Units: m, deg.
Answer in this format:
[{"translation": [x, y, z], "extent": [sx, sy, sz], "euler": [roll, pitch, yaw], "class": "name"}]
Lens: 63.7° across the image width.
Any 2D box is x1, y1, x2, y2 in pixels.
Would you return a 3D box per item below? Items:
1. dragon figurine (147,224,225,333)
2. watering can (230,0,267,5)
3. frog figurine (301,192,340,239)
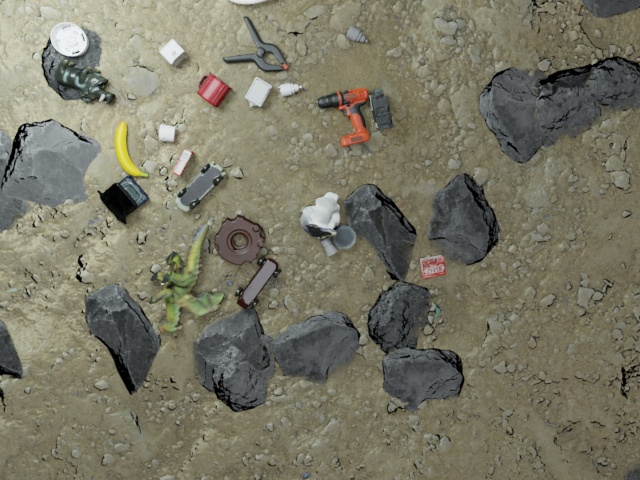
[{"translation": [-0.441, 0.161, 1.793], "extent": [0.240, 0.124, 0.409], "euler": [40, 93, -29], "class": "dragon figurine"}, {"translation": [-0.172, -0.893, 1.653], "extent": [0.348, 0.105, 0.222], "euler": [-21, 101, -4], "class": "watering can"}, {"translation": [0.006, -0.091, 1.816], "extent": [0.137, 0.120, 0.163], "euler": [10, 62, -1], "class": "frog figurine"}]
